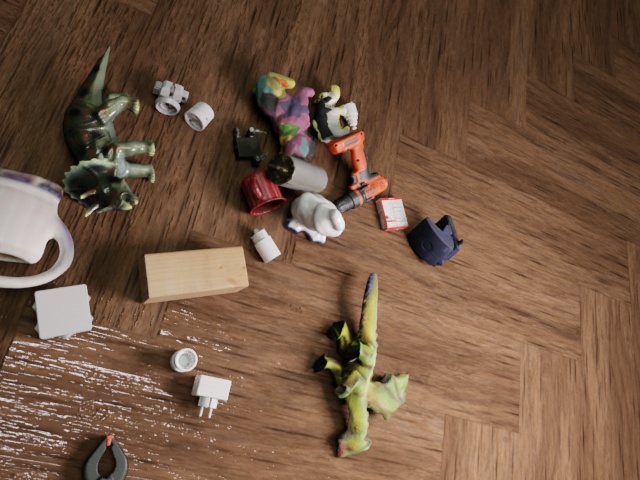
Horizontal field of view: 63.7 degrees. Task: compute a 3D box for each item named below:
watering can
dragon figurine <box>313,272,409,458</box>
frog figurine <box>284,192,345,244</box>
[{"bbox_3d":[-0.626,-0.038,0.940,0.346,0.102,0.228,17,65,-22],"label":"watering can"},{"bbox_3d":[0.124,0.306,1.226,0.239,0.121,0.418,44,59,-27],"label":"dragon figurine"},{"bbox_3d":[0.004,-0.062,1.239,0.137,0.157,0.125,43,59,-9],"label":"frog figurine"}]
